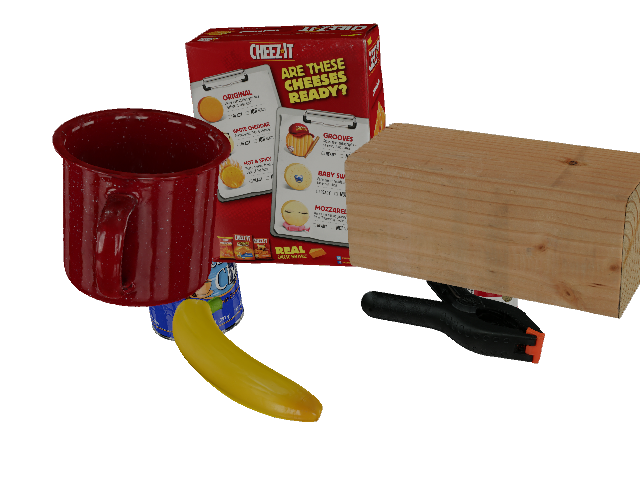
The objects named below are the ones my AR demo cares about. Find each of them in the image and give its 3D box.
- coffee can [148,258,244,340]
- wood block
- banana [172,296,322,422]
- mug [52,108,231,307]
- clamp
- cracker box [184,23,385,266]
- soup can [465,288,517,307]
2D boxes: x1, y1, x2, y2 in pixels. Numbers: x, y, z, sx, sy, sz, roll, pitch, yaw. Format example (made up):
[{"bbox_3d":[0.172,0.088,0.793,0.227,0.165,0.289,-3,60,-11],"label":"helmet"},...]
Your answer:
[{"bbox_3d":[-0.141,0.022,1.141,0.103,0.140,0.103,-5,26,2],"label":"coffee can"},{"bbox_3d":[0.130,-0.021,0.779,0.206,0.090,0.090,11,29,28],"label":"wood block"},{"bbox_3d":[-0.073,0.091,0.862,0.069,0.037,0.198,-13,32,-26],"label":"banana"},{"bbox_3d":[-0.098,-0.012,0.568,0.093,0.081,0.117,7,27,-1],"label":"mug"},{"bbox_3d":[0.138,0.066,1.011,0.172,0.039,0.120,21,34,26],"label":"clamp"},{"bbox_3d":[-0.024,-0.086,0.975,0.164,0.214,0.072,1,24,14],"label":"cracker box"},{"bbox_3d":[0.196,0.053,1.241,0.068,0.102,0.068,-1,17,0],"label":"soup can"}]
